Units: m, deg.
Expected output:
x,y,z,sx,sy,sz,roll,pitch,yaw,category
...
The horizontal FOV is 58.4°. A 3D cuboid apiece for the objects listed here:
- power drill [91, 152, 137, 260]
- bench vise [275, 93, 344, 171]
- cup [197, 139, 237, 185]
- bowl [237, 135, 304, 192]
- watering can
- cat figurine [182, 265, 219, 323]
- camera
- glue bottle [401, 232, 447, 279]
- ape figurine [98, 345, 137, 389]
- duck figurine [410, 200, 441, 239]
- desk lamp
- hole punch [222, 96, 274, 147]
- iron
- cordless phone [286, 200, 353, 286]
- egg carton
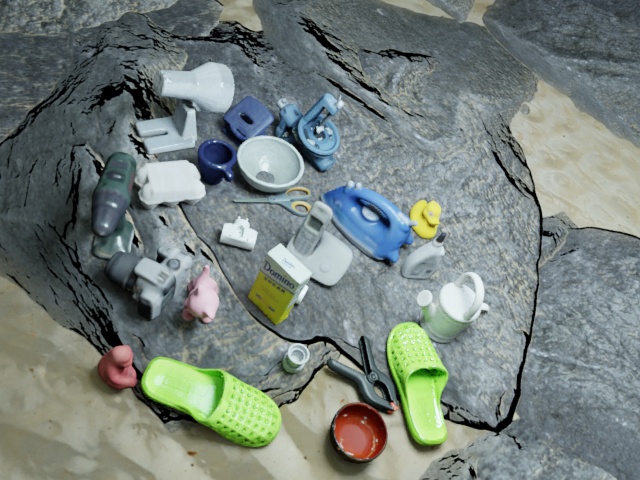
x,y,z,sx,sy,sz,roll,pitch,yaw,category
-0.411,-0.052,1.140,0.076,0.208,0.229,8,54,-15,power drill
-0.029,-0.299,1.450,0.207,0.219,0.121,29,51,1,bench vise
-0.242,-0.167,1.357,0.092,0.095,0.117,-22,66,-31,cup
-0.127,-0.175,1.418,0.168,0.074,0.167,10,53,-13,bowl
0.298,0.146,1.271,0.173,0.194,0.100,-13,61,-27,watering can
-0.234,0.111,1.148,0.067,0.117,0.128,10,53,-13,cat figurine
-0.348,0.062,1.151,0.137,0.100,0.143,29,51,1,camera
0.256,0.034,1.349,0.078,0.173,0.037,5,54,-16,glue bottle
-0.362,0.223,1.037,0.076,0.092,0.078,19,52,-6,ape figurine
0.281,-0.067,1.486,0.078,0.086,0.104,1,56,-19,duck figurine
-0.320,-0.320,1.361,0.204,0.213,0.117,-18,64,-30,desk lamp
-0.185,-0.301,1.476,0.108,0.091,0.101,42,53,11,hole punch
0.119,-0.069,1.391,0.258,0.141,0.119,38,52,8,iron
0.012,0.005,1.272,0.147,0.185,0.094,31,51,3,cordless phone
-0.343,-0.126,1.307,0.151,0.069,0.107,-10,60,-26,egg carton
